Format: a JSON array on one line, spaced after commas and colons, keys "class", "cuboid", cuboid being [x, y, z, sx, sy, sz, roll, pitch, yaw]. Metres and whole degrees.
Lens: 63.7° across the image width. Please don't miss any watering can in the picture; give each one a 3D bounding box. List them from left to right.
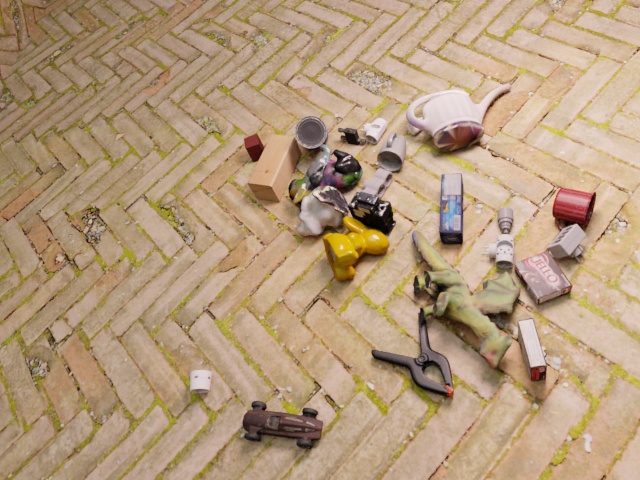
[{"class": "watering can", "cuboid": [0.445, -0.389, 1.584, 0.347, 0.101, 0.230, -10, 55, 2]}]

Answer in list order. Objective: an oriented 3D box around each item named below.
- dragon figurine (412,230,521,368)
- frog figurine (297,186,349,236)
[{"class": "dragon figurine", "cuboid": [0.365, 0.119, 1.274, 0.243, 0.119, 0.421, 3, 47, -2]}, {"class": "frog figurine", "cuboid": [0.005, -0.076, 1.520, 0.137, 0.156, 0.126, 20, 43, -17]}]
